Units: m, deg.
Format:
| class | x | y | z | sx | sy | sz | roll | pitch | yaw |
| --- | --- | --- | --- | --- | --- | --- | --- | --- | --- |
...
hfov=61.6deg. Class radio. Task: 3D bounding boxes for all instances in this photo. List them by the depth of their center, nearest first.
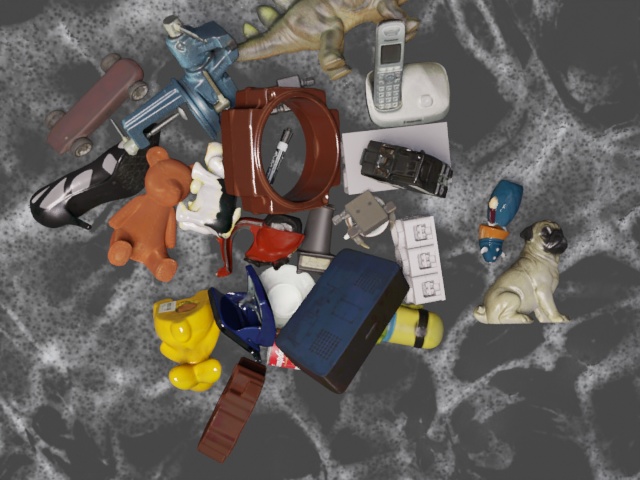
| class | x | y | z | sx | sy | sz | roll | pitch | yaw |
| --- | --- | --- | --- | --- | --- | --- | --- | --- | --- |
| radio | 0.038 | 0.128 | 0.911 | 0.229 | 0.131 | 0.073 | -52 | 138 | -21 |

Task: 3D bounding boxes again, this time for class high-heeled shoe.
| class | x | y | z | sx | sy | sz | roll | pitch | yaw |
| --- | --- | --- | --- | --- | --- | --- | --- | --- | --- |
| high-heeled shoe | -0.390 | -0.119 | 0.934 | 0.145 | 0.086 | 0.249 | 25 | 72 | 24 |

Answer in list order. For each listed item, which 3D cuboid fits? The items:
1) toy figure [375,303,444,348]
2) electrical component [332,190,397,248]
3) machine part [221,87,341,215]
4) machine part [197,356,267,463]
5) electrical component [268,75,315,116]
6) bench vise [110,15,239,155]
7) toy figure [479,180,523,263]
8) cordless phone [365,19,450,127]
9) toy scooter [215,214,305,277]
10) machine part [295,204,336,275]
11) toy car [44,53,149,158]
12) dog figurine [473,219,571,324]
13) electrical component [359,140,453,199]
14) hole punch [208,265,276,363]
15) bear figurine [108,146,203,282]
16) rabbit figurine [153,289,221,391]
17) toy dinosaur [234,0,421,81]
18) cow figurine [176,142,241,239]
| class | x | y | z | sx | sy | sz | roll | pitch | yaw |
| --- | --- | --- | --- | --- | --- | --- | --- | --- | --- |
| toy figure | 0.136 | 0.155 | 0.981 | 0.180 | 0.089 | 0.082 | 15 | 99 | -9 |
| electrical component | 0.083 | -0.036 | 0.929 | 0.102 | 0.045 | 0.078 | -40 | 67 | -4 |
| machine part | -0.057 | -0.147 | 0.883 | 0.201 | 0.087 | 0.200 | -12 | 105 | -42 |
| machine part | -0.152 | 0.288 | 0.929 | 0.056 | 0.179 | 0.179 | 26 | 92 | -4 |
| electrical component | -0.051 | -0.258 | 0.961 | 0.094 | 0.021 | 0.063 | -16 | 97 | -5 |
| bench vise | -0.225 | -0.228 | 0.859 | 0.240 | 0.223 | 0.129 | -37 | 62 | -4 |
| toy figure | 0.333 | -0.033 | 1.000 | 0.064 | 0.058 | 0.154 | 18 | 98 | -1 |
| cordless phone | 0.149 | -0.285 | 0.897 | 0.147 | 0.089 | 0.184 | -8 | 138 | -4 |
| toy scooter | -0.123 | 0.009 | 0.952 | 0.184 | 0.075 | 0.135 | 12 | 93 | -3 |
| machine part | -0.002 | -0.003 | 0.981 | 0.084 | 0.039 | 0.138 | 5 | 96 | 2 |
| toy car | -0.380 | -0.226 | 0.917 | 0.089 | 0.053 | 0.202 | 44 | 91 | 8 |
| dog figurine | 0.371 | 0.060 | 1.002 | 0.172 | 0.121 | 0.190 | -2 | 81 | -8 |
| electrical component | 0.132 | -0.116 | 0.872 | 0.134 | 0.115 | 0.058 | 19 | 92 | 36 |
| hole punch | -0.117 | 0.119 | 0.915 | 0.092 | 0.142 | 0.115 | -36 | 131 | 1 |
| bear figurine | -0.271 | -0.049 | 0.911 | 0.120 | 0.132 | 0.195 | 29 | 97 | -33 |
| rabbit figurine | -0.214 | 0.193 | 0.935 | 0.122 | 0.162 | 0.173 | -12 | 114 | -16 |
| toy dinosaur | 0.005 | -0.379 | 0.920 | 0.471 | 0.105 | 0.198 | -25 | 88 | -6 |
| cow figurine | -0.169 | -0.086 | 0.896 | 0.098 | 0.068 | 0.167 | 16 | 66 | -1 |
